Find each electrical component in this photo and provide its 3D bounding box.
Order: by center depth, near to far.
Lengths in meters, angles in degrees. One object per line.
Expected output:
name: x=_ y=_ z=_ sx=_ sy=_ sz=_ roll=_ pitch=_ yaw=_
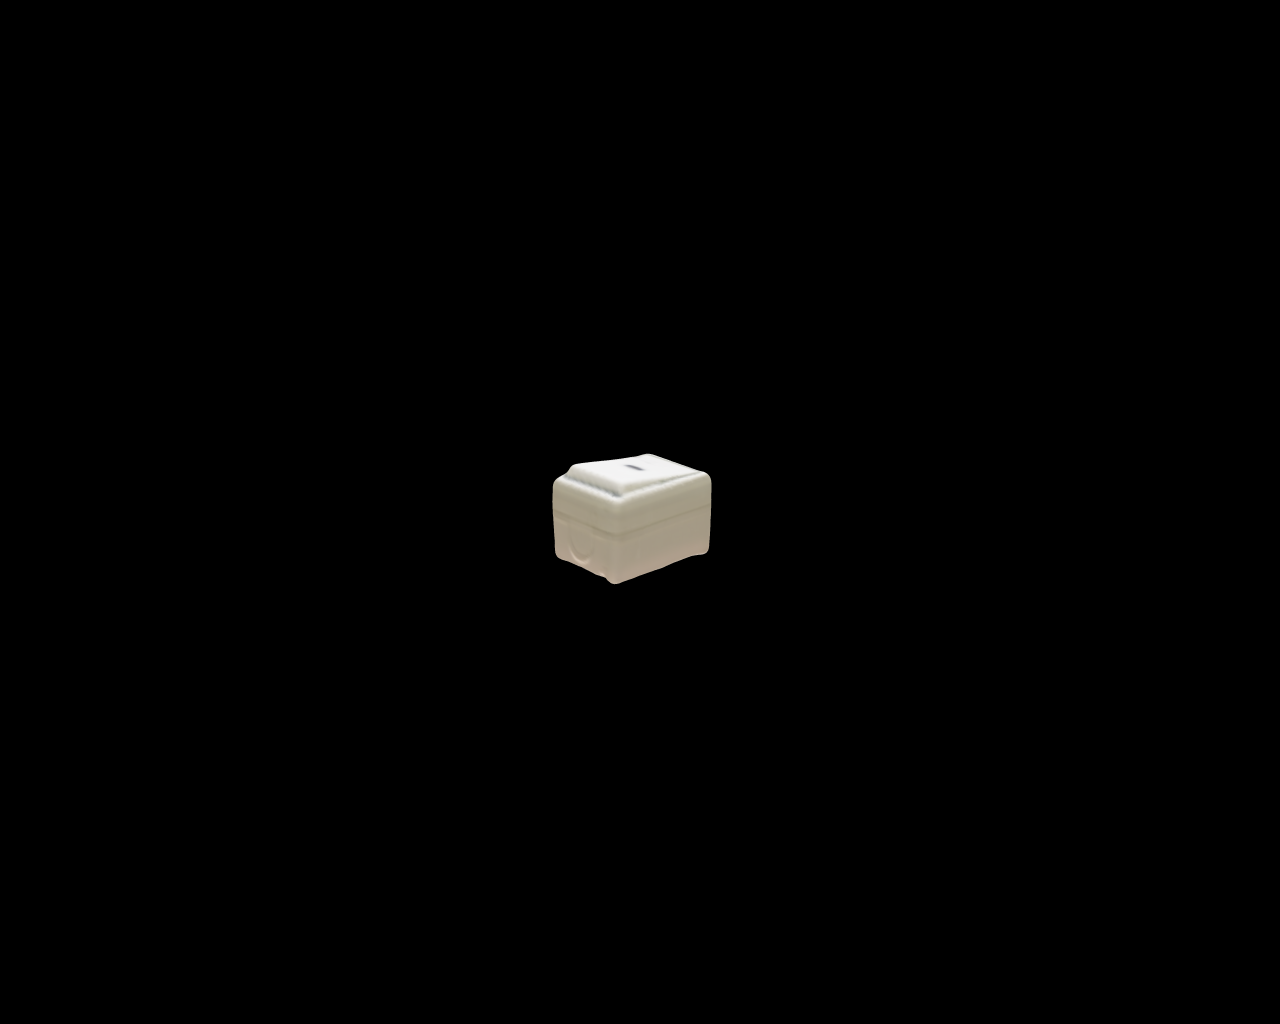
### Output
electrical component: x=0.001 y=-0.003 z=0.650 sx=0.096 sy=0.061 sz=0.062 roll=-17 pitch=27 yaw=-38
